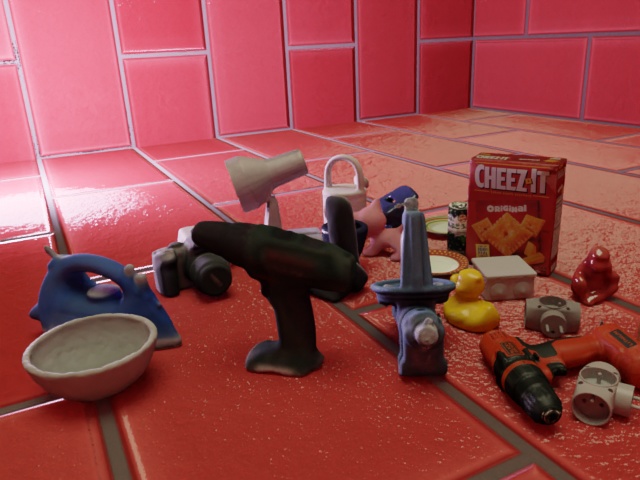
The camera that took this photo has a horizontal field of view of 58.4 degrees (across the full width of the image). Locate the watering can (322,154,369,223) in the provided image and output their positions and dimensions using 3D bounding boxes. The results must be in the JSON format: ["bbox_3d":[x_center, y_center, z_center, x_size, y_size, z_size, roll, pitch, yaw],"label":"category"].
[{"bbox_3d":[0.057,-0.100,1.298,0.100,0.194,0.173,0,20,8],"label":"watering can"}]

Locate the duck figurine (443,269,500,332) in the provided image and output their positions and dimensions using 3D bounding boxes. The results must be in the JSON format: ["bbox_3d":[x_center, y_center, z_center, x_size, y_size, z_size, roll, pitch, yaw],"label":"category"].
[{"bbox_3d":[0.238,0.089,0.900,0.078,0.086,0.104,-11,21,-22],"label":"duck figurine"}]

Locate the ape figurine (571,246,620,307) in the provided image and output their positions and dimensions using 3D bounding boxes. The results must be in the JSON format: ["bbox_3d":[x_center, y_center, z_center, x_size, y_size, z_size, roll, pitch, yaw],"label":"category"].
[{"bbox_3d":[0.461,0.055,0.958,0.077,0.092,0.076,1,20,11],"label":"ape figurine"}]

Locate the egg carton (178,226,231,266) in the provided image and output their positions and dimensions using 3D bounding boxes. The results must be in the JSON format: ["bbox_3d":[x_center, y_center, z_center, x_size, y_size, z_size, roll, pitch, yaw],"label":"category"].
[{"bbox_3d":[-0.241,0.012,1.206,0.107,0.069,0.150,-11,21,-23],"label":"egg carton"}]

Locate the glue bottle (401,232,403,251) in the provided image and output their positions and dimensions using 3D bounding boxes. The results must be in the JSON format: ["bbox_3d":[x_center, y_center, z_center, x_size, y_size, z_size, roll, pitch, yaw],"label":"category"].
[{"bbox_3d":[0.155,0.020,0.975,0.037,0.173,0.078,-1,20,6],"label":"glue bottle"}]

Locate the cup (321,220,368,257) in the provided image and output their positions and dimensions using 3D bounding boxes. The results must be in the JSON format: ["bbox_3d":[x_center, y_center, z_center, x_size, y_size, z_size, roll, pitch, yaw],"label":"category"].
[{"bbox_3d":[0.049,0.019,1.111,0.091,0.095,0.117,-3,19,-1],"label":"cup"}]

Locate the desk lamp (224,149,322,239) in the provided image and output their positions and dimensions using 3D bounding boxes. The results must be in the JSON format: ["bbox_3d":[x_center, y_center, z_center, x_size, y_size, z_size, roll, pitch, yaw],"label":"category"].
[{"bbox_3d":[-0.099,-0.088,1.256,0.203,0.214,0.117,-6,20,-10],"label":"desk lamp"}]

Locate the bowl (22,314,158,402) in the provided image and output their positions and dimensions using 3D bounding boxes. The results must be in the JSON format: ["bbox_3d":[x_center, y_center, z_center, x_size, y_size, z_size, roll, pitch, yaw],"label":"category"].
[{"bbox_3d":[-0.299,0.166,0.767,0.167,0.075,0.167,-2,19,1],"label":"bowl"}]

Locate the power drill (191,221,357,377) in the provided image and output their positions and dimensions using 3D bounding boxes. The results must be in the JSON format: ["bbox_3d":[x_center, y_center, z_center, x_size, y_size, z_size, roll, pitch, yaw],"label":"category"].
[{"bbox_3d":[-0.063,0.077,0.788,0.229,0.208,0.076,2,20,13],"label":"power drill"}]

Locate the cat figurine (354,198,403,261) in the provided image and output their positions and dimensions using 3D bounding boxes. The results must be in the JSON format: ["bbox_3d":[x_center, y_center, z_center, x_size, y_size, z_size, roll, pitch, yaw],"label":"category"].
[{"bbox_3d":[0.127,-0.025,1.192,0.127,0.118,0.067,8,22,27],"label":"cat figurine"}]

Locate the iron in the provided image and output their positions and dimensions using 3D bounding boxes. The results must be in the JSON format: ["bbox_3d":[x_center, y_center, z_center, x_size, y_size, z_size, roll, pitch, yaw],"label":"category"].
[{"bbox_3d":[-0.334,0.085,0.902,0.257,0.141,0.119,5,21,21],"label":"iron"}]

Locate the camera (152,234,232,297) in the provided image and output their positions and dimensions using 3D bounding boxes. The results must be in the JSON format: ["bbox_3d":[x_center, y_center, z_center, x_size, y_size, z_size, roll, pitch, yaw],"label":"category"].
[{"bbox_3d":[-0.227,0.048,1.056,0.143,0.101,0.136,-12,21,-24],"label":"camera"}]

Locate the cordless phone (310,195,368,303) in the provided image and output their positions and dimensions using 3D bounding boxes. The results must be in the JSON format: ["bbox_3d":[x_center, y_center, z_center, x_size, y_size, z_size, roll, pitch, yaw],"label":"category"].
[{"bbox_3d":[0.009,0.004,1.023,0.147,0.185,0.094,10,23,33],"label":"cordless phone"}]

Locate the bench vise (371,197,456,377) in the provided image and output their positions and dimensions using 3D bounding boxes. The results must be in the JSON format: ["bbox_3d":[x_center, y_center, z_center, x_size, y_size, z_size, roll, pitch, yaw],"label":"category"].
[{"bbox_3d":[0.144,0.062,0.787,0.122,0.220,0.207,-8,20,-15],"label":"bench vise"}]

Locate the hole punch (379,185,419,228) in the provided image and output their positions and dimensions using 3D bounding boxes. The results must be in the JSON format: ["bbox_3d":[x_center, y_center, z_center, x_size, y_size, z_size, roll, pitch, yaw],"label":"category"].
[{"bbox_3d":[0.179,-0.078,1.377,0.101,0.091,0.108,-7,20,-13],"label":"hole punch"}]
